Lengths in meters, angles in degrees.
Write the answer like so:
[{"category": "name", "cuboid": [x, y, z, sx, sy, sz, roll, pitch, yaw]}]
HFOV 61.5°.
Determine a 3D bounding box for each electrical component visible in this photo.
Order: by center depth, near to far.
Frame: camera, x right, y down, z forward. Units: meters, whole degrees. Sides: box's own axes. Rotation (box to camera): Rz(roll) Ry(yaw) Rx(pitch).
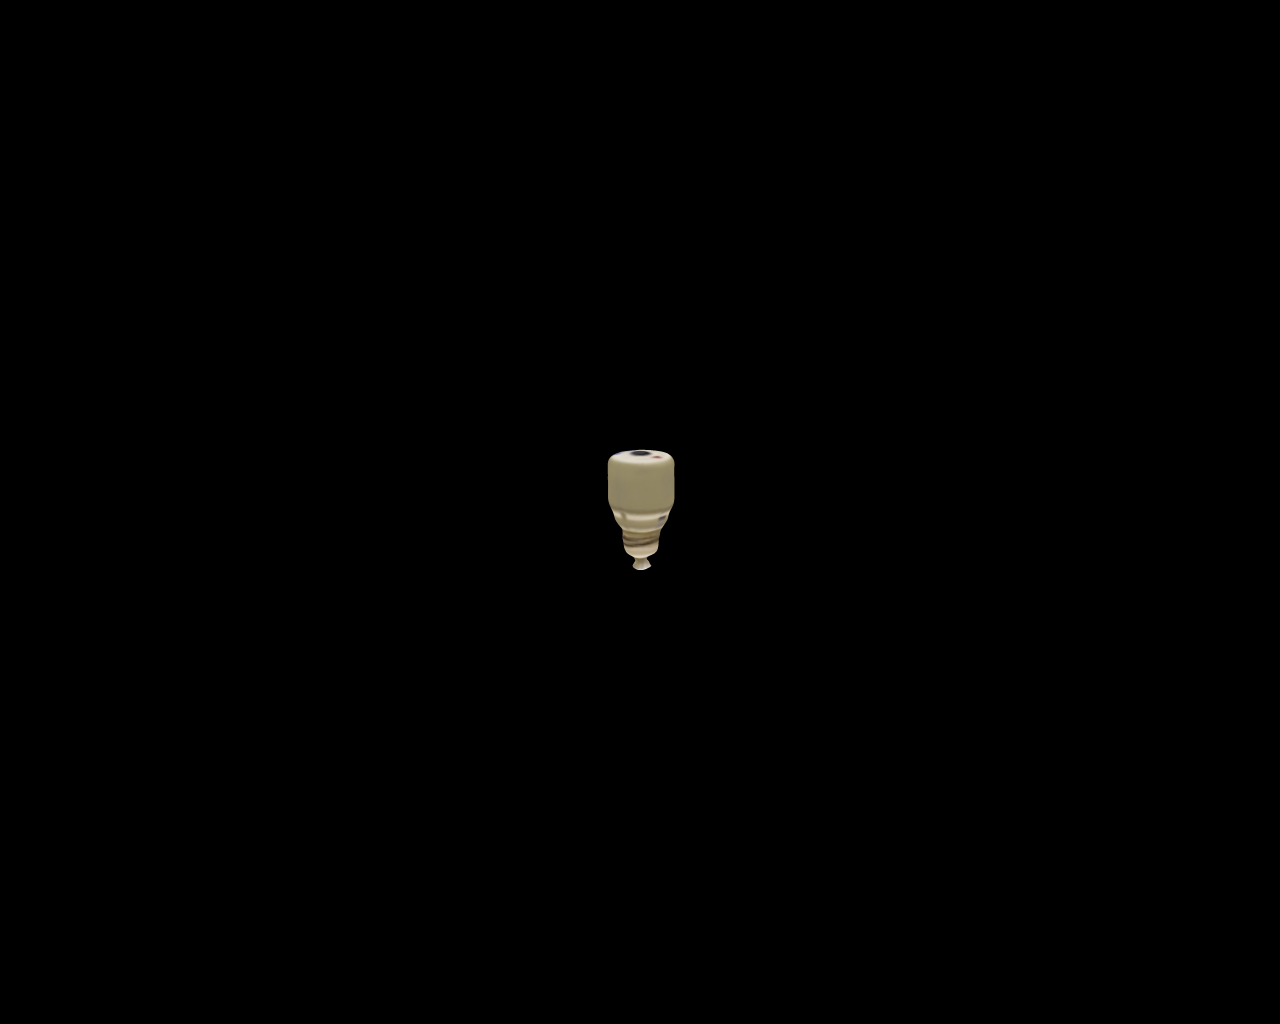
[{"category": "electrical component", "cuboid": [0.001, -0.003, 0.650, 0.040, 0.078, 0.040, 0, 16, 0]}]
